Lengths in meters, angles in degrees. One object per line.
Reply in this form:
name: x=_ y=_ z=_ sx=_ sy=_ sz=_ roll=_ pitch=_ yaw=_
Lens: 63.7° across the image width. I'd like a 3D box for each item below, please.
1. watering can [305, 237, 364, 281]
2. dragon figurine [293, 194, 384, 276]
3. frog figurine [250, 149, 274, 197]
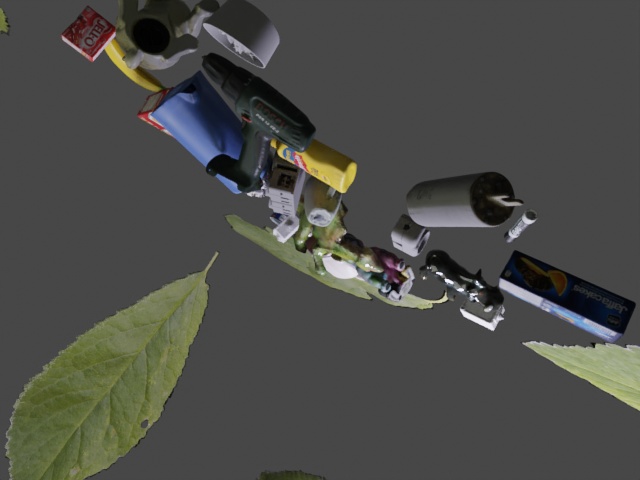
watering can: x=0.023 y=0.038 z=1.622 sx=0.350 sy=0.105 sz=0.221 roll=24 pitch=164 yaw=48
dragon figurine: x=0.004 y=-0.064 z=1.279 sx=0.413 sy=0.124 sz=0.238 roll=51 pitch=148 yaw=12
frog figurine: x=-0.176 y=-0.196 z=1.229 sx=0.137 sy=0.120 sz=0.163 roll=7 pitch=-142 yaw=-34
